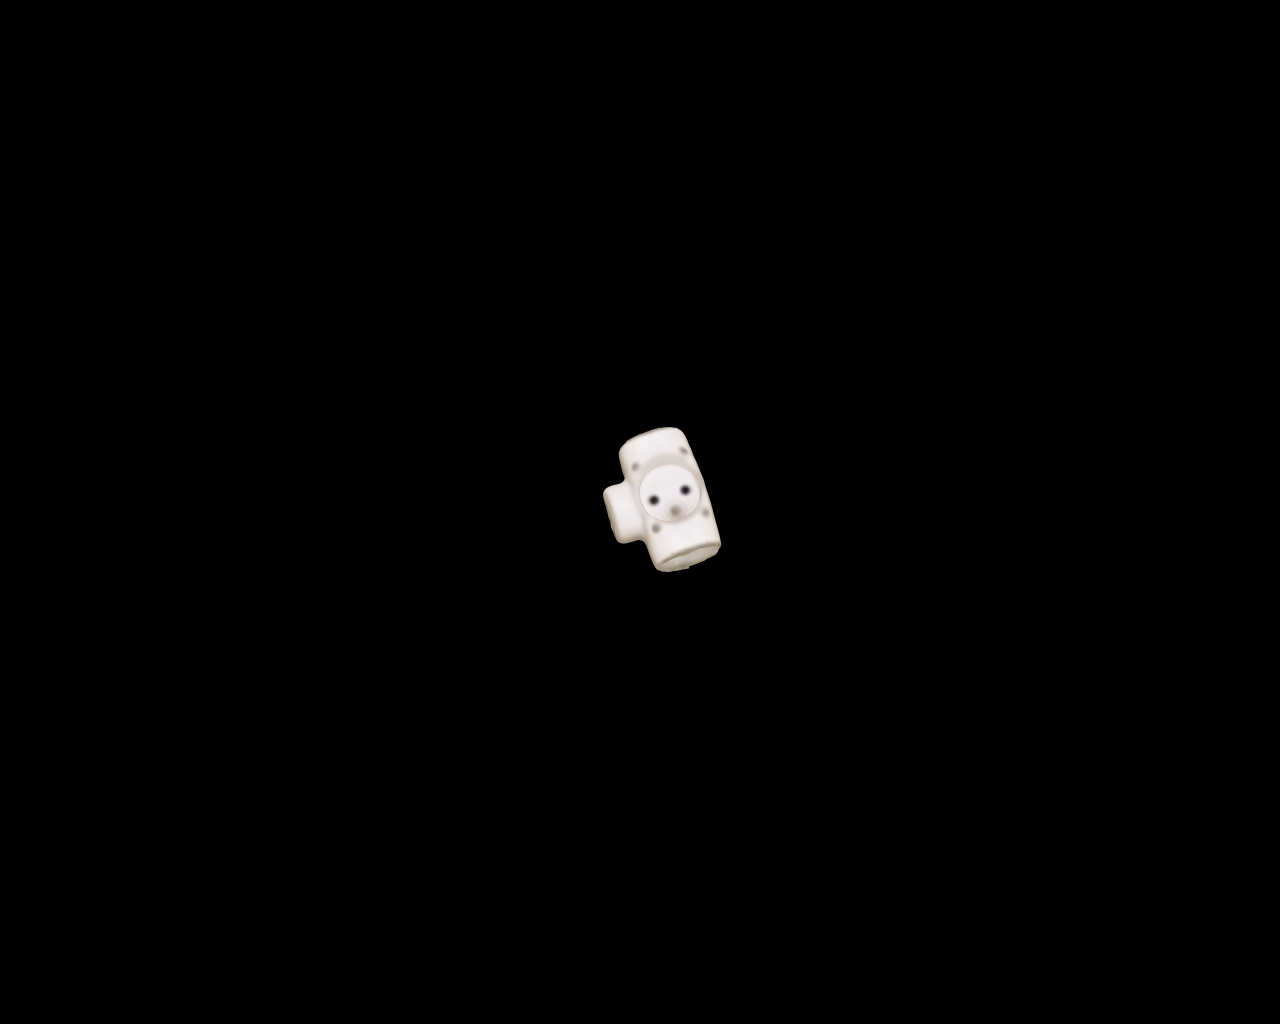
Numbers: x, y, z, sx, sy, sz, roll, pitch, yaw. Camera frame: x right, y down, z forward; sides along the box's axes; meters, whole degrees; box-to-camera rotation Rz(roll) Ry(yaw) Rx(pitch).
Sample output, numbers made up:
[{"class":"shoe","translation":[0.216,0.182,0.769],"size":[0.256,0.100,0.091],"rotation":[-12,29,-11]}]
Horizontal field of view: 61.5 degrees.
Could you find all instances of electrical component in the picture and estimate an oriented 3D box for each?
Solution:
[{"class":"electrical component","translation":[0.001,-0.003,0.650],"size":[0.079,0.077,0.044],"rotation":[-17,-15,-5]}]
